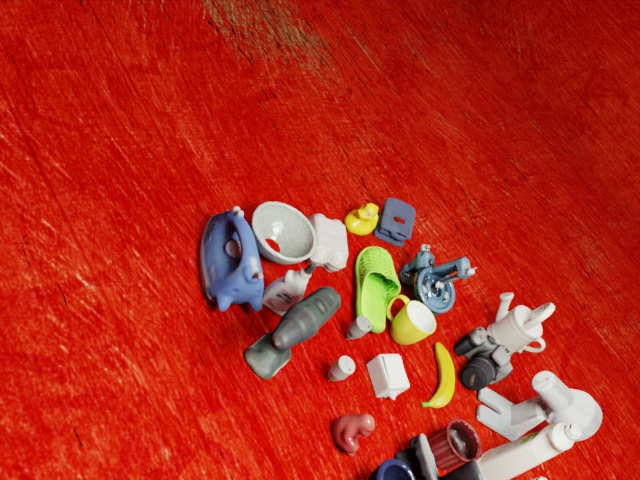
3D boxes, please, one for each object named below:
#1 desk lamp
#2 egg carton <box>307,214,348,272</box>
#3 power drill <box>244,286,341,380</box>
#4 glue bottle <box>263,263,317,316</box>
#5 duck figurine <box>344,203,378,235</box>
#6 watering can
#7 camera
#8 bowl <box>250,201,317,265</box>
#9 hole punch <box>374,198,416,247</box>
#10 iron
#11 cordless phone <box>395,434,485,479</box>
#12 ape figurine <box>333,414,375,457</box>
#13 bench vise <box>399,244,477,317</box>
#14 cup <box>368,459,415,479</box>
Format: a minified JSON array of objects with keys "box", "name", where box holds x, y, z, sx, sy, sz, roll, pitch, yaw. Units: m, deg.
[{"box":[0.519,0.400,1.359,0.203,0.213,0.118,32,42,-12],"name":"desk lamp"},{"box":[0.013,0.005,1.409,0.107,0.069,0.150,18,46,-26],"name":"egg carton"},{"box":[-0.057,0.181,1.096,0.075,0.208,0.230,46,41,5],"name":"power drill"},{"box":[-0.056,0.096,1.196,0.078,0.173,0.037,31,42,-12],"name":"glue bottle"},{"box":[0.125,-0.065,1.546,0.105,0.086,0.077,-7,61,-42],"name":"duck figurine"},{"box":[0.546,0.223,1.548,0.173,0.193,0.101,37,41,-6],"name":"watering can"},{"box":[0.407,0.304,1.439,0.137,0.100,0.143,-25,73,-47],"name":"camera"},{"box":[-0.095,-0.004,1.327,0.168,0.074,0.167,22,45,-23],"name":"bowl"},{"box":[0.212,-0.049,1.597,0.109,0.091,0.101,21,45,-23],"name":"hole punch"},{"box":[-0.177,0.017,1.194,0.119,0.141,0.258,5,53,-35],"name":"iron"},{"box":[0.245,0.444,1.126,0.094,0.184,0.147,5,53,-35],"name":"cordless phone"},{"box":[0.073,0.372,1.124,0.078,0.092,0.076,-24,72,-47],"name":"ape figurine"},{"box":[0.288,0.085,1.443,0.122,0.219,0.207,1,55,-38],"name":"bench vise"},{"box":[0.116,0.477,1.065,0.092,0.094,0.118,43,41,0],"name":"cup"}]
